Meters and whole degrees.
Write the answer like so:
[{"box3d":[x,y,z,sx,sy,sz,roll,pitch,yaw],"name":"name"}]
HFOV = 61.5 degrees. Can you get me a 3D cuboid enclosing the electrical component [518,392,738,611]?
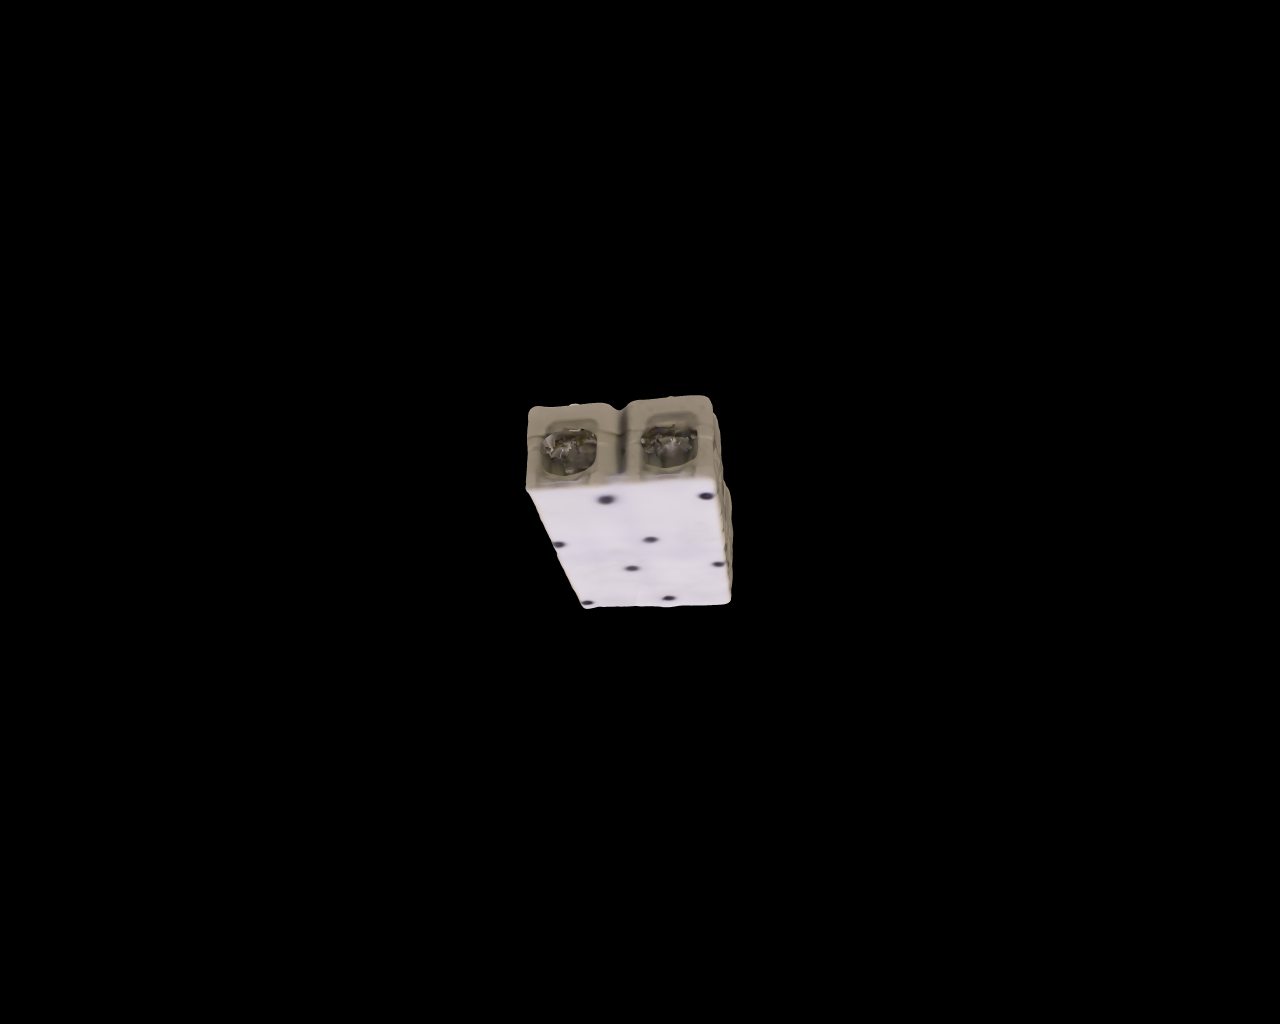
[{"box3d":[0.001,-0.003,0.650,0.105,0.060,0.186,-3,-26,7],"name":"electrical component"}]
